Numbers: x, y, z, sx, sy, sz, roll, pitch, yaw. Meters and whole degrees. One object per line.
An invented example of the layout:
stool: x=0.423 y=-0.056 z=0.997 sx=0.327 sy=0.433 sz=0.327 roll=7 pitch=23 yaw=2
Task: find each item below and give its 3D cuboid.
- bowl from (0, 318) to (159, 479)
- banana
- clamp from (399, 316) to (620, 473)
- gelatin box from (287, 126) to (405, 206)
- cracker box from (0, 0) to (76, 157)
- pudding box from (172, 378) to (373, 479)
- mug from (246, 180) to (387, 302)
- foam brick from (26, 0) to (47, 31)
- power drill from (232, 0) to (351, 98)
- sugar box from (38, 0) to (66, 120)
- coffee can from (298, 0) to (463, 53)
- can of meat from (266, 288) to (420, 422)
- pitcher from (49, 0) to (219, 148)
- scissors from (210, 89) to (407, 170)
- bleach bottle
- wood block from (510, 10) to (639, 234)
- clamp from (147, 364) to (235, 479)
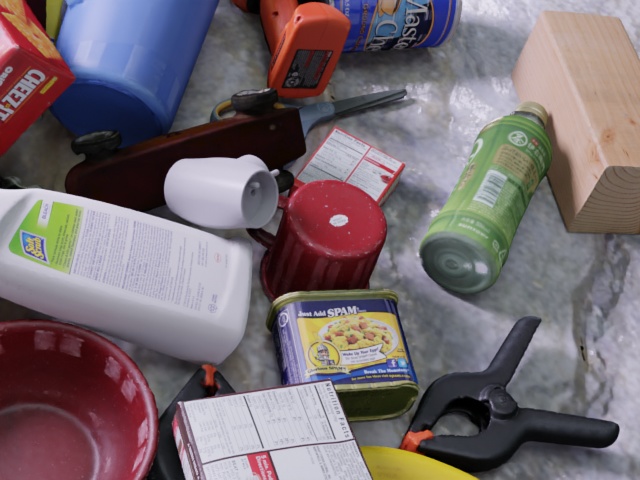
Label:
bowl: x=-0.188 y=0.132 z=0.696 sx=0.162 sy=0.055 sz=0.162 roll=8 pitch=50 yaw=-10
banana: x=0.075 y=0.183 z=0.744 sx=0.197 sy=0.037 sz=0.069 roll=16 pitch=48 yaw=-7
clamp: x=0.142 y=0.134 z=0.805 sx=0.171 sy=0.039 sz=0.120 roll=-27 pitch=57 yaw=-28
gelatin box: x=0.023 y=-0.049 z=0.928 sx=0.073 sy=0.030 sz=0.089 roll=28 pitch=49 yaw=9
cracker box: x=-0.302 y=-0.144 z=0.820 sx=0.214 sy=0.164 sz=0.072 roll=53 pitch=13 yaw=29
pudding box: x=-0.031 y=0.141 z=0.693 sx=0.113 sy=0.039 sz=0.090 roll=-4 pitch=46 yaw=-22
mug: x=-0.006 y=0.001 z=0.842 sx=0.117 sy=0.082 sz=0.093 roll=30 pitch=49 yaw=9
foam brick: x=-0.264 y=-0.216 z=0.904 sx=0.051 sy=0.053 sz=0.078 roll=-9 pitch=57 yaw=-22
power drill: x=-0.027 y=-0.238 z=0.970 sx=0.057 sy=0.185 sz=0.188 roll=-2 pitch=55 yaw=-21
sugar box: x=-0.278 y=-0.187 z=0.942 sx=0.093 sy=0.048 sz=0.176 roll=7 pitch=49 yaw=-11
coffee can: x=0.053 y=-0.236 z=1.042 sx=0.140 sy=0.103 sz=0.103 roll=-8 pitch=54 yaw=-22
can of meat: x=0.018 y=0.087 z=0.795 sx=0.102 sy=0.057 sz=0.084 roll=-1 pitch=53 yaw=-18
pitcher: x=-0.160 y=-0.208 z=0.915 sx=0.149 sy=0.145 sz=0.242 roll=12 pitch=61 yaw=0
scissors: x=0.001 y=-0.102 z=0.974 sx=0.201 sy=0.016 sz=0.096 roll=-3 pitch=54 yaw=-19
bleach bottle: x=-0.172 y=0.008 z=0.749 sx=0.250 sy=0.068 sz=0.102 roll=22 pitch=46 yaw=-23
wood block: x=0.261 y=-0.114 z=1.011 sx=0.090 sy=0.091 sz=0.206 roll=2 pitch=51 yaw=-16
clamp: x=-0.061 y=0.178 z=0.707 sx=0.164 sy=0.036 sz=0.210 roll=14 pitch=44 yaw=-16
